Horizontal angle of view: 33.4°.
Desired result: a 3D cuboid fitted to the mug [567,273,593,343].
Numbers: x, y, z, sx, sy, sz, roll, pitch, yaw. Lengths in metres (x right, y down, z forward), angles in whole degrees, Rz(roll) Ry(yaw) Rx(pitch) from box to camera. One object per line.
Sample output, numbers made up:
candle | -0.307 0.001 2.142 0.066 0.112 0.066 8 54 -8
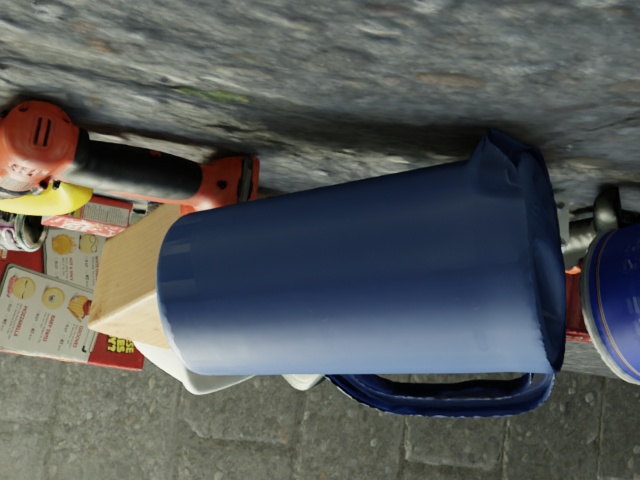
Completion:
mug | 0.241 0.049 0.965 0.117 0.081 0.093 1 170 42

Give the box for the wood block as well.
wood block | -0.116 0.027 0.936 0.090 0.091 0.207 19 154 -29

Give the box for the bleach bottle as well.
bleach bottle | -0.159 0.097 1.143 0.102 0.068 0.251 -15 -165 -33

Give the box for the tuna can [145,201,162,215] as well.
tuna can | -0.127 -0.015 1.028 0.086 0.034 0.086 8 172 1

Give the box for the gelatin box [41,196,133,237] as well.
gelatin box | -0.235 -0.025 1.073 0.073 0.030 0.089 11 171 -23

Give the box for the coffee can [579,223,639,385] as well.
coffee can | 0.244 0.027 0.642 0.102 0.103 0.141 14 158 -38

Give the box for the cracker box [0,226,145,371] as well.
cracker box | -0.305 0.058 1.252 0.213 0.164 0.072 12 173 -29

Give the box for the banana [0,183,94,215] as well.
banana | -0.248 -0.047 0.928 0.069 0.037 0.198 35 156 -33

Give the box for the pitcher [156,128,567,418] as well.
pitcher | 0.029 0.033 0.664 0.243 0.149 0.144 -7 163 21

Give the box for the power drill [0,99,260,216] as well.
power drill | -0.151 -0.043 0.768 0.187 0.057 0.185 11 171 -24

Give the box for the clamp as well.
clamp | 0.234 -0.001 0.782 0.120 0.039 0.171 13 169 -4
